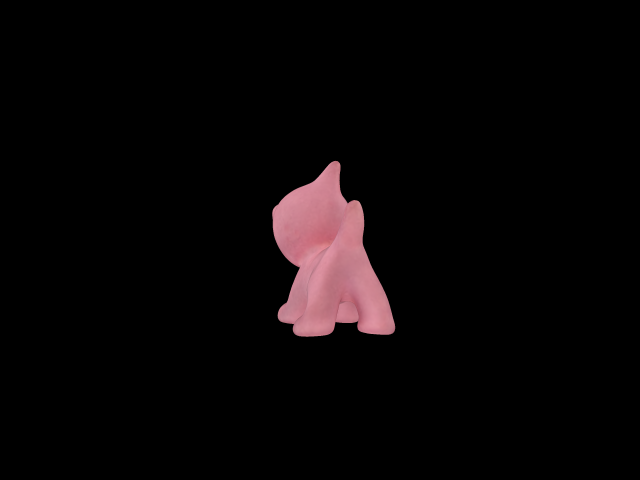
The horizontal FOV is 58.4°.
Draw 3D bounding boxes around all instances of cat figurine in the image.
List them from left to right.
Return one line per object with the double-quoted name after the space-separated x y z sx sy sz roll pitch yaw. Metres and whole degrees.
0.004 0.001 0.400 0.067 0.118 0.127 0 0 -17 "cat figurine"
